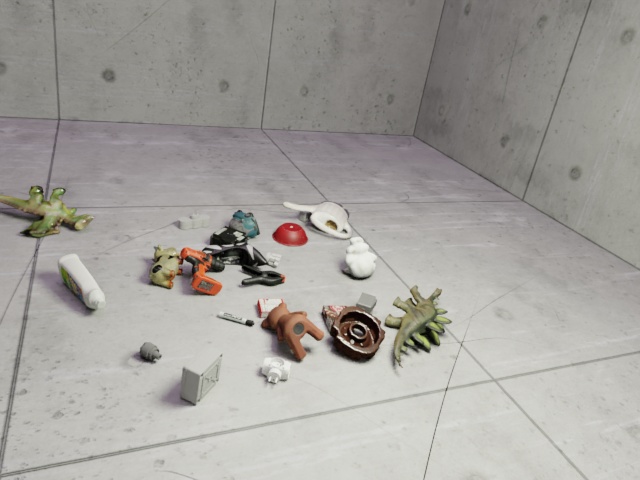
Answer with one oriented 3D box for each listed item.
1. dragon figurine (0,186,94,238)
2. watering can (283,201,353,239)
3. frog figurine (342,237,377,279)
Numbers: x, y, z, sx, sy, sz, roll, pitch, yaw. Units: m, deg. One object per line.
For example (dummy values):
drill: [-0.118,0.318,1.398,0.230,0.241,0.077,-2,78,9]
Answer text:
dragon figurine: [-1.106,-0.100,2.027,0.410,0.119,0.248,1,35,-15]
watering can: [0.007,-0.121,2.406,0.348,0.102,0.228,30,29,2]
frog figurine: [0.164,0.070,2.048,0.137,0.156,0.125,1,28,-18]
